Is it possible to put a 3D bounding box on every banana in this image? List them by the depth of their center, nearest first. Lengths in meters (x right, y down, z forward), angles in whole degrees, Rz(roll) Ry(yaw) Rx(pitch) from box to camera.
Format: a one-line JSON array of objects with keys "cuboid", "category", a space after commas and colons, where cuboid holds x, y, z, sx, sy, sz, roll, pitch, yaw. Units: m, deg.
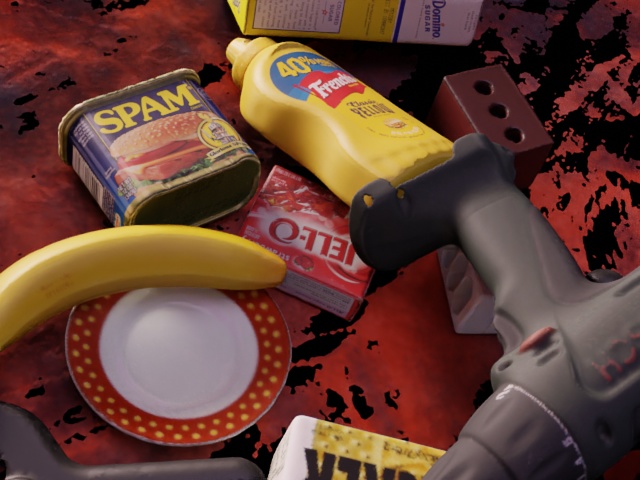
[{"cuboid": [-0.116, 0.025, 0.609, 0.197, 0.037, 0.069, -20, 78, -25], "category": "banana"}]

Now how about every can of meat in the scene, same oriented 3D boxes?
[{"cuboid": [-0.099, -0.051, 0.672, 0.101, 0.057, 0.084, -24, 61, -29], "category": "can of meat"}]

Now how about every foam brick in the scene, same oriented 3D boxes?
[{"cuboid": [0.119, -0.076, 0.758, 0.052, 0.051, 0.078, -16, 62, -24], "category": "foam brick"}]

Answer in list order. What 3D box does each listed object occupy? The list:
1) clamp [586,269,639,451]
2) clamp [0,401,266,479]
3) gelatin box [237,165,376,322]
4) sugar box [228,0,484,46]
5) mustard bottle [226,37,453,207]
[{"cuboid": [0.214, 0.104, 0.633, 0.171, 0.039, 0.120, 28, 94, 16], "category": "clamp"}, {"cuboid": [-0.142, 0.135, 0.544, 0.210, 0.036, 0.164, 34, 61, 11], "category": "clamp"}, {"cuboid": [-0.004, 0.001, 0.684, 0.089, 0.030, 0.073, 24, 53, 2], "category": "gelatin box"}, {"cuboid": [0.022, -0.183, 0.794, 0.176, 0.048, 0.093, 2, 33, -17], "category": "sugar box"}, {"cuboid": [0.004, -0.082, 0.712, 0.096, 0.058, 0.192, -17, 47, -44], "category": "mustard bottle"}]
